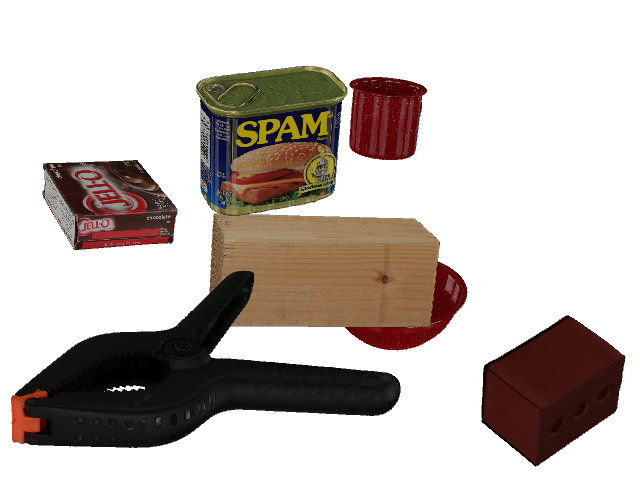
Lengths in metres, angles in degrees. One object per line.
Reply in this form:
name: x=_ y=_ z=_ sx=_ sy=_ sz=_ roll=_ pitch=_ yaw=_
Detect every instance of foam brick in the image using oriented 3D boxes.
foam brick: x=0.148 y=0.095 z=0.681 sx=0.078 sy=0.053 sz=0.051 roll=-27 pitch=42 yaw=-27

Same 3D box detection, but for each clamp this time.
clamp: x=-0.081 y=0.072 z=0.623 sx=0.209 sy=0.036 sz=0.165 roll=-9 pitch=28 yaw=-29

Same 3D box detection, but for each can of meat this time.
can of meat: x=-0.035 y=-0.070 z=0.753 sx=0.102 sy=0.084 sz=0.057 roll=-10 pitch=35 yaw=-21

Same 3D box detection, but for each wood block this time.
wood block: x=0.000 y=0.029 z=1.037 sx=0.206 sy=0.091 sz=0.090 roll=2 pitch=16 yaw=-12

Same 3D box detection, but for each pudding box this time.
pudding box: x=-0.188 y=-0.033 z=0.941 sx=0.089 sy=0.039 sz=0.114 roll=-4 pitch=26 yaw=-29

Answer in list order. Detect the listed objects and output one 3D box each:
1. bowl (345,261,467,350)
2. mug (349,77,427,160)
bowl: x=0.083 y=0.075 z=1.200 sx=0.162 sy=0.055 sz=0.162 roll=-1 pitch=29 yaw=0
mug: x=0.085 y=-0.149 z=1.293 sx=0.093 sy=0.081 sz=0.117 roll=19 pitch=26 yaw=32
